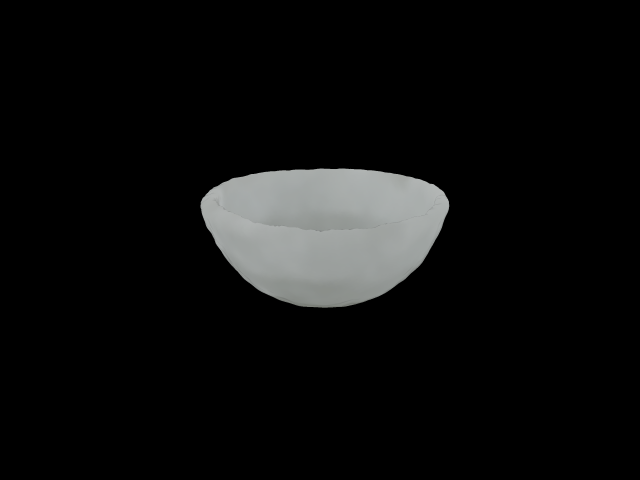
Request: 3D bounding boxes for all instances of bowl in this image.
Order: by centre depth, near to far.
[{"bbox_3d":[0.004,0.001,0.400,0.167,0.075,0.167,0,19,0],"label":"bowl"}]
